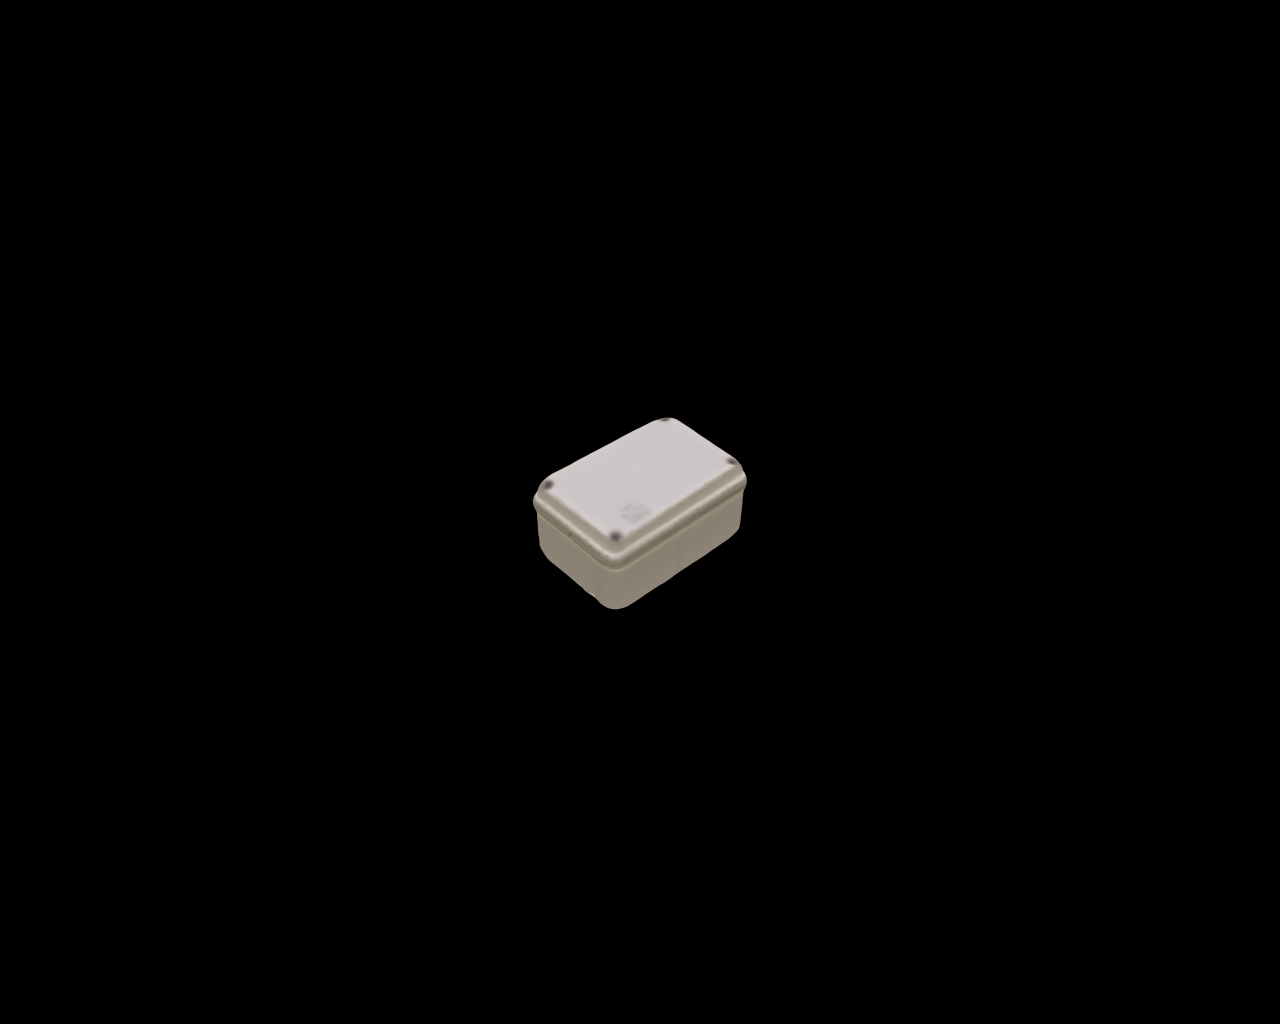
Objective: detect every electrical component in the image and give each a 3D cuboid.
[{"bbox_3d":[0.001,-0.003,0.650,0.113,0.057,0.078,-31,51,-30],"label":"electrical component"}]
